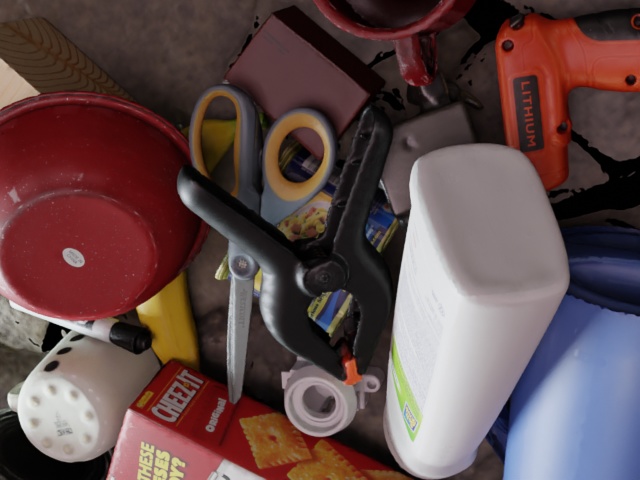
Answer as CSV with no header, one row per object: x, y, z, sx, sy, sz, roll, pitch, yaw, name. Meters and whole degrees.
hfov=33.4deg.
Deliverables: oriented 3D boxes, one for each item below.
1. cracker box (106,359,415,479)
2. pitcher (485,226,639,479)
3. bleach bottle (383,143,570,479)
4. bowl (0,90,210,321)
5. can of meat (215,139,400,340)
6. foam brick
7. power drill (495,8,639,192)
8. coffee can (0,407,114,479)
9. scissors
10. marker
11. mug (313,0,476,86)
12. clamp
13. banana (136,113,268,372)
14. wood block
-0.040,0.199,0.726,0.214,0.072,0.164,26,122,7,cracker box
0.162,0.118,0.632,0.145,0.149,0.243,4,112,-2,pitcher
0.073,0.063,0.617,0.068,0.102,0.251,-6,145,-10,bleach bottle
-0.143,-0.005,0.634,0.162,0.055,0.162,-4,126,-6,bowl
-0.004,0.001,0.671,0.084,0.057,0.102,31,112,3,can of meat
-0.008,-0.096,0.645,0.078,0.051,0.053,41,112,1,foam brick
0.198,-0.069,0.592,0.188,0.057,0.184,-7,101,15,power drill
-0.217,0.207,0.771,0.103,0.102,0.140,26,112,7,coffee can
-0.028,0.004,0.638,0.096,0.016,0.202,-6,107,14,scissors
-0.165,0.055,0.736,0.121,0.020,0.020,16,111,28,marker
0.048,-0.143,0.589,0.093,0.081,0.117,-11,93,20,mug
0.006,0.006,0.611,0.120,0.039,0.171,-23,123,7,clamp
-0.093,0.001,0.707,0.070,0.037,0.198,20,111,9,banana
-0.226,-0.037,0.705,0.091,0.090,0.206,42,112,0,wood block
